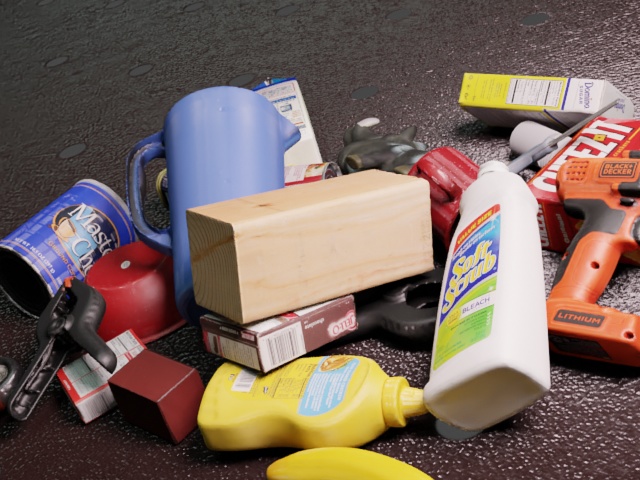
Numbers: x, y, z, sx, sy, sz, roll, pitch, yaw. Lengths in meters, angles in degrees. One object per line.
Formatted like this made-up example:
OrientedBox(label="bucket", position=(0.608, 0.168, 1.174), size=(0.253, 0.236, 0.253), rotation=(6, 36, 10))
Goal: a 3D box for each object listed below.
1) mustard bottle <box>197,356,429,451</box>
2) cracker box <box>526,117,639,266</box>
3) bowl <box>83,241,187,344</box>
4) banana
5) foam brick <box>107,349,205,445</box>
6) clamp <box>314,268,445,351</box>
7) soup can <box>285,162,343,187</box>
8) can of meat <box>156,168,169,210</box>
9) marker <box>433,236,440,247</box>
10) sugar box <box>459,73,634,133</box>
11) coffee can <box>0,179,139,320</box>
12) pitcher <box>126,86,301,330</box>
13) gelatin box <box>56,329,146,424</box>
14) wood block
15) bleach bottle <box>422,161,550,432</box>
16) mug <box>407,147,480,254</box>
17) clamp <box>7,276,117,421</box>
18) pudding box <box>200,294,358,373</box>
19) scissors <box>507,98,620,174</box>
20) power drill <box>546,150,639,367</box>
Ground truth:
OrientedBox(label="mustard bottle", position=(-0.001, 0.136, 0.899), size=(0.192, 0.058, 0.096), rotation=(-4, 28, 23))
OrientedBox(label="cracker box", position=(0.322, -0.048, 1.019), size=(0.214, 0.072, 0.164), rotation=(13, 42, 42))
OrientedBox(label="bowl", position=(-0.199, 0.048, 1.153), size=(0.162, 0.055, 0.162), rotation=(-13, 30, 8))
OrientedBox(label="banana", position=(0.041, 0.193, 0.806), size=(0.069, 0.037, 0.198), rotation=(-36, 34, -29))
OrientedBox(label="foam brick", position=(-0.145, 0.141, 0.973), size=(0.078, 0.053, 0.051), rotation=(14, 43, 42))
OrientedBox(label="clamp", position=(0.067, 0.065, 1.002), size=(0.210, 0.036, 0.164), rotation=(6, 39, 41))
OrientedBox(label="soup can", position=(-0.030, -0.050, 1.211), size=(0.102, 0.068, 0.068), rotation=(-5, 33, 22))
OrientedBox(label="can of meat", position=(-0.136, -0.069, 1.311), size=(0.102, 0.057, 0.084), rotation=(-37, 38, -29))
OrientedBox(label="marker", position=(0.155, -0.024, 1.119), size=(0.121, 0.020, 0.020), rotation=(-28, 32, -18))
OrientedBox(label="sugar box", position=(0.255, -0.154, 1.208), size=(0.177, 0.093, 0.048), rotation=(7, 83, 38))
OrientedBox(label="coffee can", position=(-0.290, 0.010, 1.215), size=(0.103, 0.103, 0.140), rotation=(9, 40, 38))
OrientedBox(label="pitcher", position=(-0.106, -0.028, 1.097), size=(0.149, 0.144, 0.243), rotation=(-36, 44, 33))
OrientedBox(label="gelatin box", position=(-0.205, 0.132, 1.042), size=(0.089, 0.030, 0.073), rotation=(-29, 31, -17))
OrientedBox(label="wood block", position=(-0.007, 0.001, 0.965), size=(0.205, 0.090, 0.091), rotation=(-14, 17, -31))
OrientedBox(label="bleach bottle", position=(0.142, 0.032, 0.907), size=(0.103, 0.068, 0.250), rotation=(-37, 31, 38))
OrientedBox(label="mug", position=(0.129, -0.044, 1.054), size=(0.093, 0.117, 0.082), rotation=(-49, 53, 4))
OrientedBox(label="clamp", position=(-0.239, 0.093, 1.043), size=(0.120, 0.039, 0.171), rotation=(-18, 39, 17))
OrientedBox(label="pudding box", position=(-0.037, 0.075, 0.956), size=(0.113, 0.039, 0.090), rotation=(-19, 18, -37))
OrientedBox(label="scissors", position=(0.235, -0.097, 1.107), size=(0.202, 0.016, 0.096), rotation=(-35, -2, 32))
OrientedBox(label="power drill", position=(0.264, 0.011, 0.891), size=(0.185, 0.057, 0.187), rotation=(3, 61, 44))
